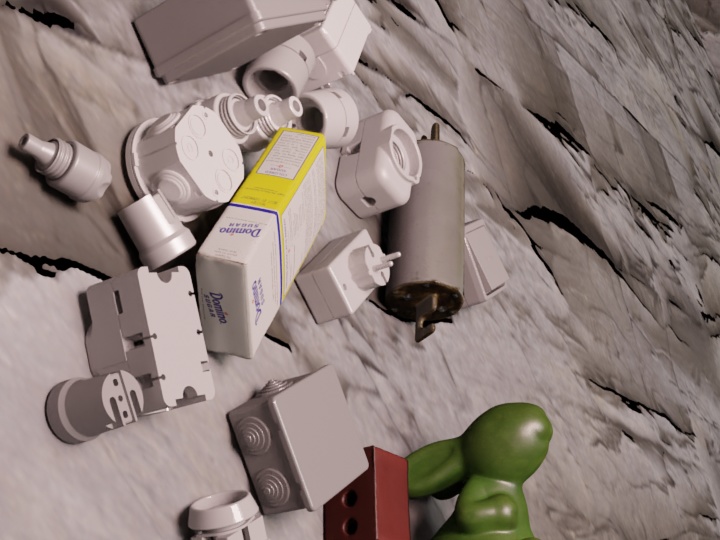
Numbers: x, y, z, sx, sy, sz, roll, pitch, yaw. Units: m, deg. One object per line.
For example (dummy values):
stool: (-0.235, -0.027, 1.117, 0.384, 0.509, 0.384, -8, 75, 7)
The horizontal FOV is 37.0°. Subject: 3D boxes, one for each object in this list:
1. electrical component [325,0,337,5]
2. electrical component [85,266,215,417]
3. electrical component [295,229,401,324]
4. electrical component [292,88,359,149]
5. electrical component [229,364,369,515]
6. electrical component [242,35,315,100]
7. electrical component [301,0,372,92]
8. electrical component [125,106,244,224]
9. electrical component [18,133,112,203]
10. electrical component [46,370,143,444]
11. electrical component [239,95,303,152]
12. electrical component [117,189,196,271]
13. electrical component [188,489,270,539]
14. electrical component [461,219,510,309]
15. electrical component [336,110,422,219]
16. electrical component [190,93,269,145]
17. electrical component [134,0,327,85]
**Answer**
electrical component: (-0.071, -0.293, 0.935, 0.109, 0.056, 0.109, 44, 17, 32)
electrical component: (-0.139, 0.048, 0.700, 0.050, 0.056, 0.089, -1, 76, -58)
electrical component: (0.000, 0.000, 0.928, 0.047, 0.076, 0.083, 64, 32, -14)
electrical component: (-0.037, -0.134, 0.960, 0.047, 0.055, 0.055, -18, 90, -56)
electrical component: (-0.047, 0.129, 0.814, 0.100, 0.048, 0.099, -25, 96, -59)
electrical component: (-0.071, -0.170, 0.924, 0.055, 0.055, 0.047, 49, 42, -34)
electrical component: (-0.036, -0.220, 0.996, 0.061, 0.062, 0.096, 52, 36, -31)
electrical component: (-0.128, -0.077, 0.788, 0.080, 0.051, 0.080, 33, 49, -47)
electrical component: (-0.193, -0.069, 0.696, 0.061, 0.035, 0.035, 33, 49, -44)
electrical component: (-0.161, 0.083, 0.658, 0.040, 0.046, 0.040, 33, 48, -47)
electrical component: (-0.076, -0.124, 0.882, 0.043, 0.062, 0.043, 33, 48, -46)
electrical component: (-0.143, -0.028, 0.751, 0.046, 0.040, 0.040, 60, 32, -9)
electrical component: (-0.089, 0.181, 0.725, 0.066, 0.048, 0.055, -18, 98, -59)
electrical component: (0.109, -0.012, 1.122, 0.062, 0.061, 0.096, -24, 95, -59)
electrical component: (0.020, -0.103, 1.028, 0.054, 0.059, 0.095, 45, 40, -38)
electrical component: (-0.100, -0.118, 0.841, 0.048, 0.062, 0.048, 33, 48, -47)
electrical component: (-0.099, -0.196, 0.839, 0.109, 0.109, 0.056, -33, 100, -58)
